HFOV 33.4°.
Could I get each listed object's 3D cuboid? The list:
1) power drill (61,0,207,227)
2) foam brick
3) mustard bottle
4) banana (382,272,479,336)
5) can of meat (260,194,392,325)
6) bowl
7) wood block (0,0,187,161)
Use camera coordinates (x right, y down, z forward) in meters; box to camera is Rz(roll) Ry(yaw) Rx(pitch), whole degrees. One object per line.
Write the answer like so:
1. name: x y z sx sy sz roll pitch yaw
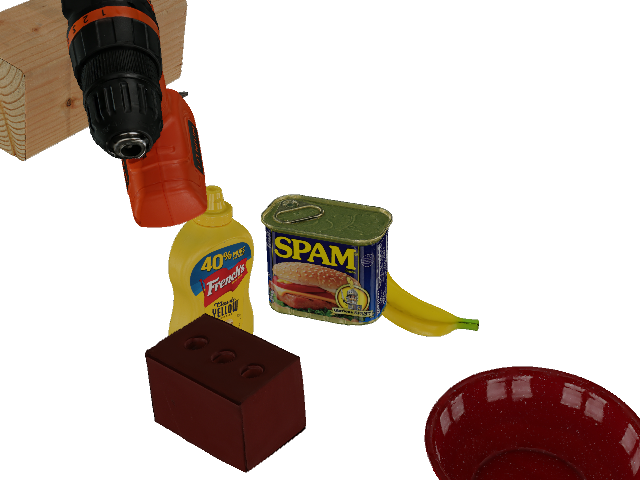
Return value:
1. power drill: -0.114 -0.088 0.671 0.057 0.184 0.187 -10 -32 -3
2. foam brick: -0.055 0.087 0.615 0.078 0.051 0.052 21 36 34
3. mustard bottle: -0.113 0.033 1.113 0.096 0.192 0.058 -19 35 -36
4. banana: 0.086 0.063 1.175 0.069 0.037 0.198 4 20 -36
5. can of meat: 0.005 0.017 0.862 0.102 0.084 0.057 10 32 18
6. bowl: 0.155 0.163 0.769 0.162 0.055 0.162 -1 35 0
7. wood block: -0.222 -0.165 0.962 0.090 0.091 0.205 28 41 21
